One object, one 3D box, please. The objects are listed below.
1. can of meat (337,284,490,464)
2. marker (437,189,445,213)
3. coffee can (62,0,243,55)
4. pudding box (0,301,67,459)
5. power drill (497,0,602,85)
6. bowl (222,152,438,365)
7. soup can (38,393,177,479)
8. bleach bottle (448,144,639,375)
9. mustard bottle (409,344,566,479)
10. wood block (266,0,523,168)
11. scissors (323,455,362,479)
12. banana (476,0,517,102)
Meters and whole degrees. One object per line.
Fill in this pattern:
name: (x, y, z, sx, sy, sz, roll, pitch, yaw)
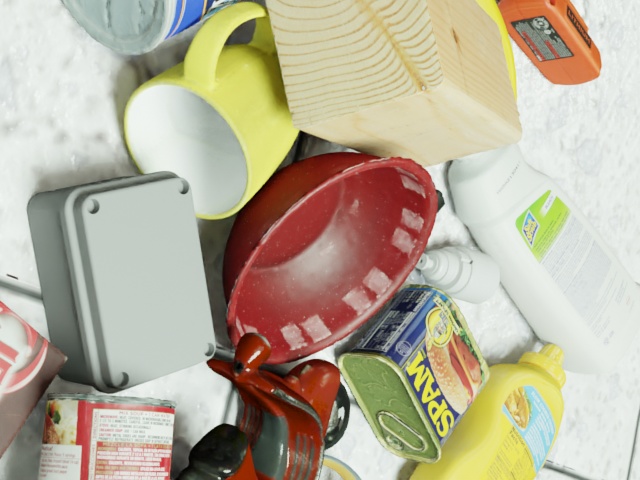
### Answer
can of meat: (0.071, 0.095, 0.771, 0.083, 0.058, 0.102, -47, 121, -35)
marker: (0.057, 0.006, 0.780, 0.121, 0.020, 0.020, -52, 123, -29)
coffee can: (-0.071, -0.178, 0.599, 0.140, 0.103, 0.103, -37, 115, -36)
pudding box: (-0.194, 0.077, 0.534, 0.090, 0.039, 0.113, 48, 60, -34)
power drill: (0.229, -0.227, 0.911, 0.184, 0.057, 0.187, 39, 62, -32)
bowl: (-0.004, 0.001, 0.669, 0.161, 0.055, 0.162, -29, 145, -23)
soup can: (-0.112, 0.133, 0.553, 0.068, 0.069, 0.102, 14, 74, -42)
bleach bottle: (0.177, -0.004, 0.864, 0.250, 0.068, 0.102, 51, 57, -28)
mustard bottle: (0.142, 0.155, 0.836, 0.191, 0.058, 0.096, -50, 124, -30)
wood block: (0.055, -0.107, 0.663, 0.205, 0.090, 0.091, 9, 68, -68)
scissors: (0.057, 0.190, 0.715, 0.201, 0.016, 0.096, 0, 71, -8)
banana: (0.109, -0.165, 0.816, 0.069, 0.037, 0.197, -46, 121, -11)
